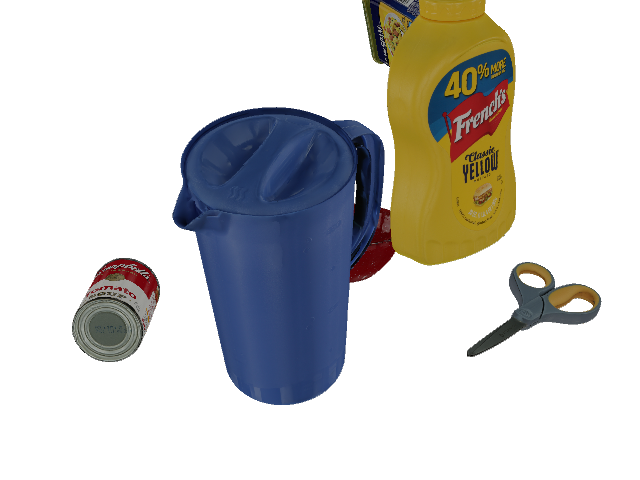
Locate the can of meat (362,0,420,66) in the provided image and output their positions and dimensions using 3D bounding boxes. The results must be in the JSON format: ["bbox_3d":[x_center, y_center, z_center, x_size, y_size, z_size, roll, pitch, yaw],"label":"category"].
[{"bbox_3d":[0.090,-0.190,0.971,0.057,0.102,0.084,-36,53,-17],"label":"can of meat"}]

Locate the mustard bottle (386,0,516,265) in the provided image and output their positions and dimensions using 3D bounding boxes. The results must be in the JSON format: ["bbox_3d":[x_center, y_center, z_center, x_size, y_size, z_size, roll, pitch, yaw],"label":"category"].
[{"bbox_3d":[0.086,-0.086,0.690,0.096,0.192,0.058,-23,32,-32],"label":"mustard bottle"}]

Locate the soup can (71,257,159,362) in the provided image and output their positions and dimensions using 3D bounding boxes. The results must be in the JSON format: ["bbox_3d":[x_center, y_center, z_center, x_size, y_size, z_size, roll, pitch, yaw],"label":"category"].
[{"bbox_3d":[-0.197,0.066,1.032,0.068,0.068,0.102,0,20,1],"label":"soup can"}]

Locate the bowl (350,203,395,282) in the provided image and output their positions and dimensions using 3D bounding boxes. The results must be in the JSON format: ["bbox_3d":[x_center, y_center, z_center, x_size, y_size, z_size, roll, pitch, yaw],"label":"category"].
[{"bbox_3d":[0.013,0.005,1.121,0.162,0.055,0.162,1,17,0],"label":"bowl"}]

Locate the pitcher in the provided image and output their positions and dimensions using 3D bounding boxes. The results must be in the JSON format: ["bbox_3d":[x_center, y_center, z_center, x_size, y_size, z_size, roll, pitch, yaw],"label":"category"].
[{"bbox_3d":[-0.026,0.017,0.882,0.149,0.243,0.145,3,44,6],"label":"pitcher"}]

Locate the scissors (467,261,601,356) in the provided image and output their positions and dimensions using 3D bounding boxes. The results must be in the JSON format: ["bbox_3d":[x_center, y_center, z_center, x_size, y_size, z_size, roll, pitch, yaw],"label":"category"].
[{"bbox_3d":[0.175,0.058,0.967,0.201,0.016,0.096,-9,37,-38],"label":"scissors"}]
